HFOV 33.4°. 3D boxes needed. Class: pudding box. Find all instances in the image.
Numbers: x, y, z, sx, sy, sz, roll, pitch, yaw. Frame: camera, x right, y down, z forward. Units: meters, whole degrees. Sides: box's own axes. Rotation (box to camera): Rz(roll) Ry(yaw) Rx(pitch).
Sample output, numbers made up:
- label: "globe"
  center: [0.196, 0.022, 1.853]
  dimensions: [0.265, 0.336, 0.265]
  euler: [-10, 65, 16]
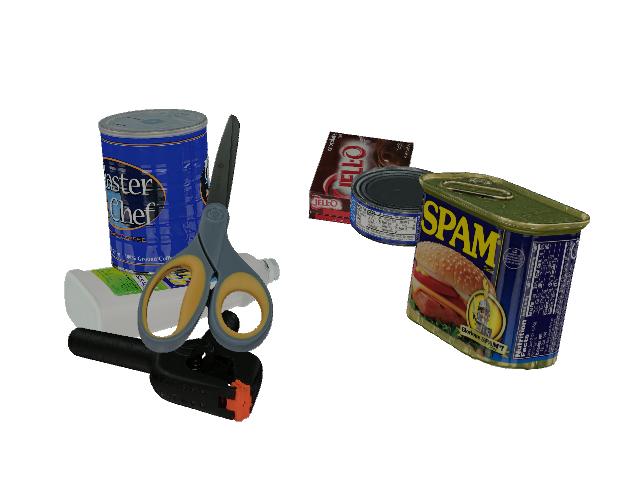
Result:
- label: "pudding box"
  center: [0.042, -0.061, 1.070]
  dimensions: [0.090, 0.039, 0.113]
  euler: [9, 38, 6]

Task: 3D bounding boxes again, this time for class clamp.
- label: "clamp"
  center: [-0.103, 0.102, 0.921]
  dimensions: [0.164, 0.036, 0.210]
  euler: [-9, 17, -35]

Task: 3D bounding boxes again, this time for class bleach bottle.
- label: "bleach bottle"
  center: [-0.165, 0.055, 1.257]
  dimensions: [0.250, 0.068, 0.103]
  euler: [-13, 33, -33]

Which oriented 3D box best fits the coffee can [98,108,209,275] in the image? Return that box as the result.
- label: "coffee can"
  center: [-0.157, -0.049, 1.032]
  dimensions: [0.103, 0.140, 0.103]
  euler: [-1, 18, 0]

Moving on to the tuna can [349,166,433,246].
- label: "tuna can"
  center: [0.066, -0.028, 0.869]
  dimensions: [0.086, 0.034, 0.086]
  euler: [2, 28, -1]

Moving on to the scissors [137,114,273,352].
- label: "scissors"
  center: [-0.057, -0.002, 0.730]
  dimensions: [0.096, 0.201, 0.016]
  euler: [20, -35, 7]

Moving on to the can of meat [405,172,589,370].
- label: "can of meat"
  center: [0.094, 0.015, 0.593]
  dimensions: [0.057, 0.084, 0.102]
  euler: [-4, 20, -30]
